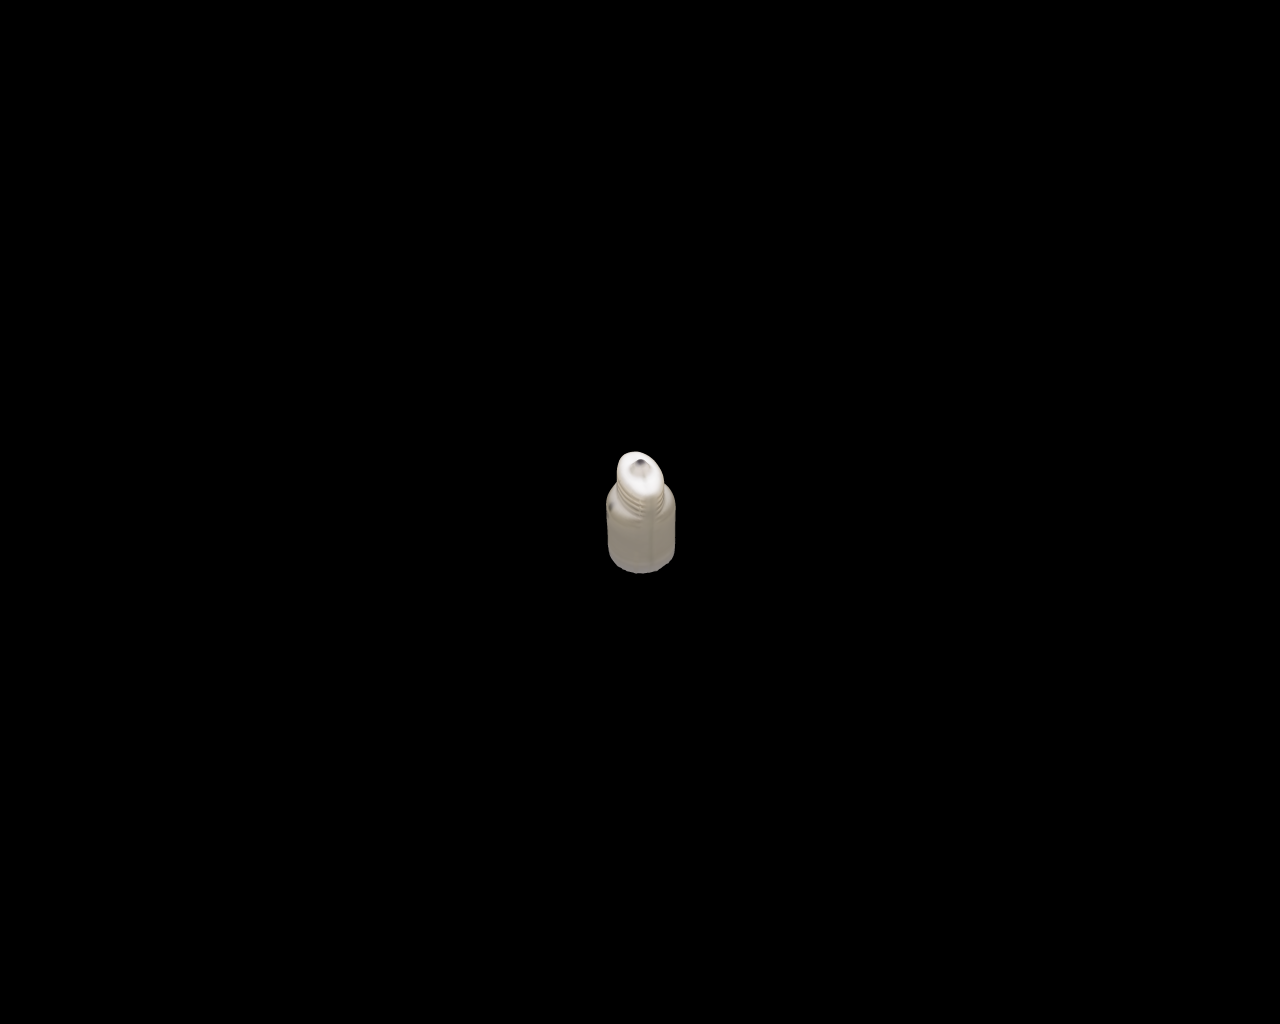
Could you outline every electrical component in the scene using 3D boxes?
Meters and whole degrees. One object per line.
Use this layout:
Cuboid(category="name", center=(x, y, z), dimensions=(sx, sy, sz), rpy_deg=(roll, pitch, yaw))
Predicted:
Cuboid(category="electrical component", center=(0.001, -0.003, 0.650), dimensions=(0.043, 0.043, 0.080), rpy_deg=(0, -44, 0))
